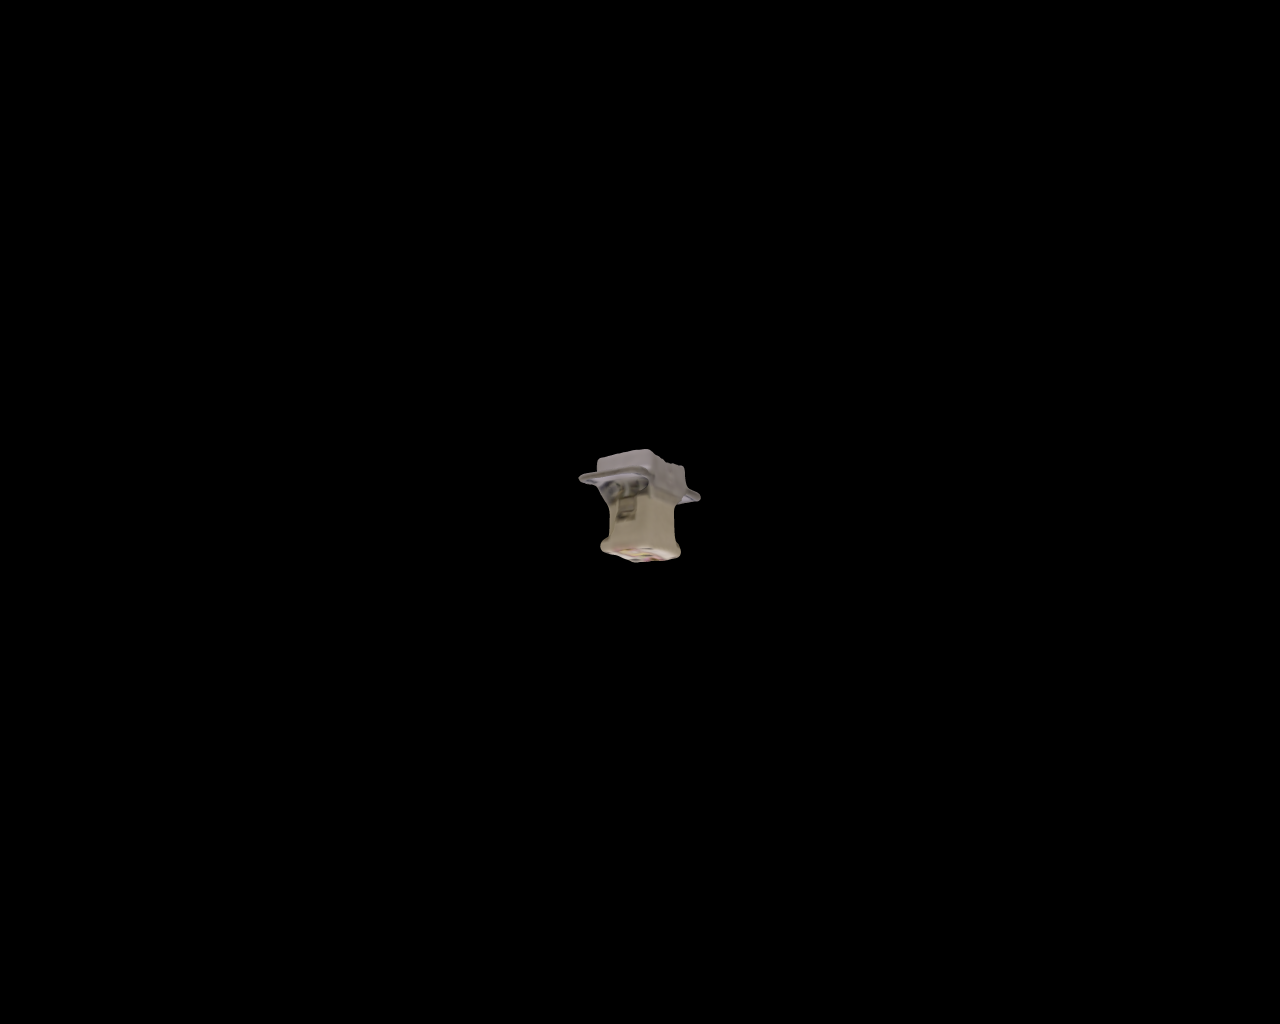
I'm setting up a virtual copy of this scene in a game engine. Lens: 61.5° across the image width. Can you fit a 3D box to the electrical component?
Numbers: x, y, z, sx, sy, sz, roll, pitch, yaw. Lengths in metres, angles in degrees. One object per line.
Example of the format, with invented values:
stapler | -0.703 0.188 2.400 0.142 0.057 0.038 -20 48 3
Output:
electrical component | 0.001 -0.003 0.650 0.042 0.064 0.081 -8 -16 31
